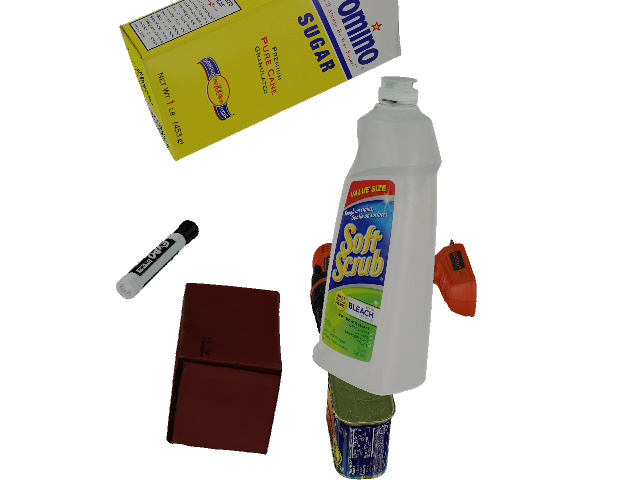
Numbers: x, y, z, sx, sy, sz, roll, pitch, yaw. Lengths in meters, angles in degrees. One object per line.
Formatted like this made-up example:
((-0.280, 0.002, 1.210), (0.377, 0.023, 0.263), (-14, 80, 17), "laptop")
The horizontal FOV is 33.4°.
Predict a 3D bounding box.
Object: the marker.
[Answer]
((-0.144, 0.014, 0.960), (0.020, 0.020, 0.121), (0, 28, 26), "marker")

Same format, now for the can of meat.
((0.036, 0.165, 1.023), (0.057, 0.084, 0.102), (-3, 38, -6), "can of meat")

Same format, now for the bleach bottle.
((0.049, -0.007, 0.868), (0.067, 0.251, 0.103), (-9, 21, -37), "bleach bottle")

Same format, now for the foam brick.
((-0.049, 0.064, 0.551), (0.053, 0.051, 0.078), (7, 26, -6), "foam brick")

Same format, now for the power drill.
((0.081, 0.055, 1.228), (0.187, 0.057, 0.184), (-1, 28, -1), "power drill")

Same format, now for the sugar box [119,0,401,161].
((-0.033, -0.129, 0.695), (0.176, 0.048, 0.093), (-25, -37, -10), "sugar box")
